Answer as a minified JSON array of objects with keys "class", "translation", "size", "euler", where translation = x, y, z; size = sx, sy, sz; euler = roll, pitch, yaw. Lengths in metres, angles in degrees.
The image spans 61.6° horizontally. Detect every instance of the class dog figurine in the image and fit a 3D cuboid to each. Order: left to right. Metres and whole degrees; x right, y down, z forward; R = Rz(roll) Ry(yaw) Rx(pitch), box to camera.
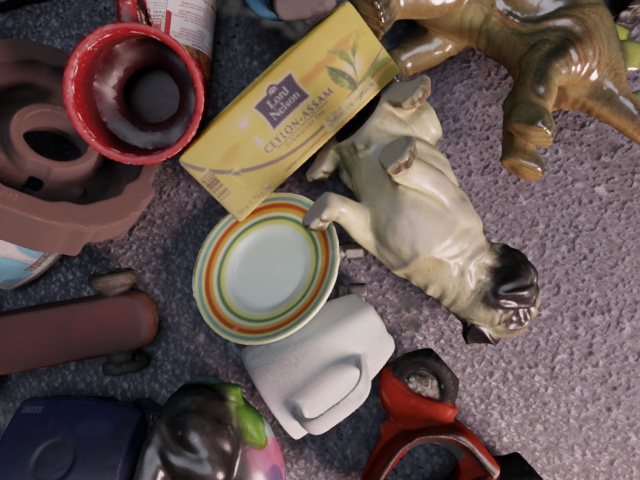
[{"class":"dog figurine","translation":[-0.032,0.221,0.403],"size":[0.219,0.108,0.191],"euler":[18,83,2]},{"class":"dog figurine","translation":[0.094,-0.023,0.439],"size":[0.190,0.121,0.172],"euler":[37,47,-25]}]

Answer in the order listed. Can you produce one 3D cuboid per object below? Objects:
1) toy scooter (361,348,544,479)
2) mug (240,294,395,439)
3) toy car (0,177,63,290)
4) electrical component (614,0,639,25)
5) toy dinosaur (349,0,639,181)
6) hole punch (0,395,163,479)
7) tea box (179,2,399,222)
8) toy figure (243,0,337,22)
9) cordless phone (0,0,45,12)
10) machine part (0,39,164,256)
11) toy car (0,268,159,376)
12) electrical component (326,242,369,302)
[{"class":"toy scooter","translation":[0.088,0.187,0.411],"size":[0.135,0.075,0.184],"euler":[-41,79,-1]},{"class":"mug","translation":[0.005,0.093,0.414],"size":[0.107,0.110,0.080],"euler":[-36,108,-8]},{"class":"toy car","translation":[-0.292,-0.041,0.453],"size":[0.109,0.103,0.161],"euler":[-39,84,-1]},{"class":"electrical component","translation":[0.305,-0.256,0.452],"size":[0.115,0.058,0.134],"euler":[-2,83,2]},{"class":"toy dinosaur","translation":[0.121,-0.208,0.443],"size":[0.472,0.105,0.198],"euler":[43,81,13]},{"class":"hole punch","translation":[-0.199,0.184,0.428],"size":[0.142,0.092,0.115],"euler":[1,80,8]},{"class":"tea box","translation":[-0.031,-0.101,0.433],"size":[0.169,0.098,0.068],"euler":[-45,109,-2]},{"class":"toy figure","translation":[-0.041,-0.225,0.426],"size":[0.089,0.082,0.180],"euler":[-1,39,-13]},{"class":"cordless phone","translation":[-0.299,-0.273,0.439],"size":[0.147,0.184,0.088],"euler":[-12,87,3]},{"class":"machine part","translation":[-0.212,-0.072,0.425],"size":[0.179,0.179,0.056],"euler":[55,134,8]},{"class":"toy car","translation":[-0.239,0.081,0.459],"size":[0.202,0.053,0.089],"euler":[-11,94,-1]},{"class":"electrical component","translation":[-0.007,0.028,0.462],"size":[0.094,0.021,0.063],"euler":[-4,83,4]}]
